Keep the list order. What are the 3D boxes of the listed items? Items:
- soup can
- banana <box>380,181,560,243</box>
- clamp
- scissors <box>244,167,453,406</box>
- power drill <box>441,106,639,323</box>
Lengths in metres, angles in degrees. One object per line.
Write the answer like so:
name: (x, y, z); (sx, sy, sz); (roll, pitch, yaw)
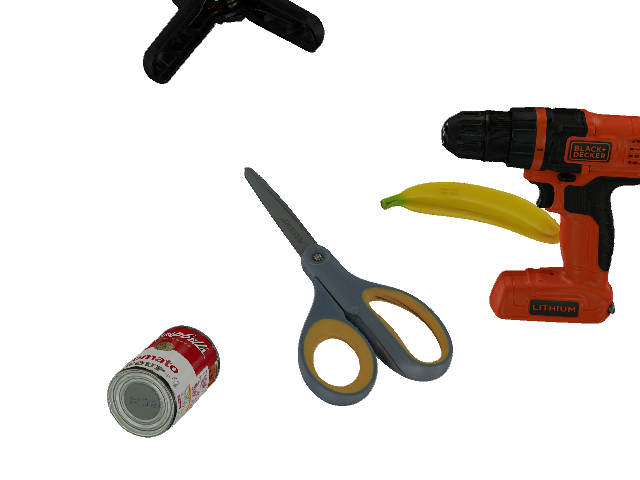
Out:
soup can: (-0.141, 0.127, 0.966); (0.069, 0.068, 0.102); (0, 16, 18)
banana: (0.167, -0.031, 1.130); (0.198, 0.037, 0.069); (10, 39, 25)
clamp: (-0.057, -0.171, 0.750); (0.120, 0.171, 0.039); (-2, -45, 2)
scissors: (-0.010, 0.028, 0.644); (0.096, 0.016, 0.202); (-36, 57, -29)
power drill: (0.190, -0.023, 0.907); (0.184, 0.188, 0.057); (4, 28, 4)
